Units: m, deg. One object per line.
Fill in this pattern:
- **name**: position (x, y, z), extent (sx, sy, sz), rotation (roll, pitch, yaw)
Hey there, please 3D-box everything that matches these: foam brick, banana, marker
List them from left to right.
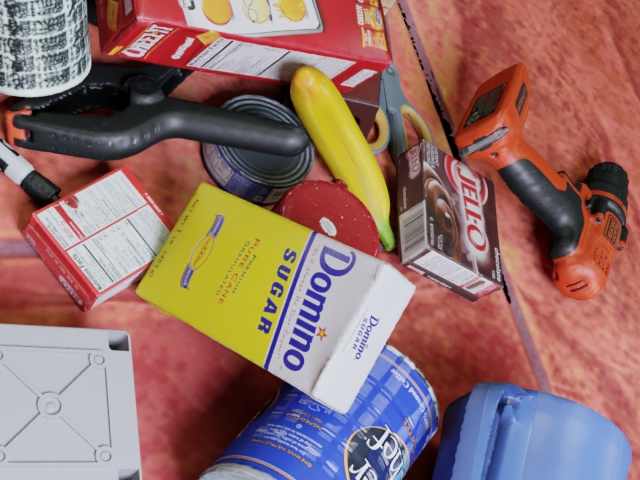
- **marker**: position (-0.228, -0.064, 0.741), extent (0.121, 0.020, 0.020), rotation (41, 49, -1)
- **foam brick**: position (0.008, -0.121, 0.885), extent (0.078, 0.053, 0.051), rotation (12, 55, -6)
- **banana**: position (0.019, -0.075, 0.826), extent (0.037, 0.197, 0.070), rotation (-36, 44, -3)

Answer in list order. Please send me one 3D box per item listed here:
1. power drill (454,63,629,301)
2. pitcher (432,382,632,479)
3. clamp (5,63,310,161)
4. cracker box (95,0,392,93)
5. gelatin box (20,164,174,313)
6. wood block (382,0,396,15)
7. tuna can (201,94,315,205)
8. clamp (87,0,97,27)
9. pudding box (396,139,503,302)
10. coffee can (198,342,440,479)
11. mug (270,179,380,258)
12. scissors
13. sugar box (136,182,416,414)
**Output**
- **power drill**: position (0.207, -0.063, 0.949), extent (0.187, 0.057, 0.184), rotation (48, 39, -15)
- **pitcher**: position (0.115, 0.220, 0.684), extent (0.149, 0.145, 0.242), rotation (27, 53, -8)
- **clamp**: position (-0.130, -0.108, 0.797), extent (0.209, 0.036, 0.165), rotation (-9, 46, -19)
- **cracker box**: position (-0.059, -0.204, 0.784), extent (0.213, 0.072, 0.164), rotation (3, 71, -35)
- **gelatin box**: position (-0.149, -0.002, 0.740), extent (0.073, 0.030, 0.089), rotation (50, 49, 5)
- **wood block**: position (-0.037, -0.258, 0.933), extent (0.206, 0.091, 0.090), rotation (21, 52, -17)
- **tuna can**: position (-0.049, -0.070, 0.841), extent (0.086, 0.034, 0.086), rotation (15, 54, -22)
- **clamp**: position (-0.187, -0.201, 0.815), extent (0.171, 0.120, 0.039), rotation (33, 48, -42)
- **pudding box**: position (0.107, -0.016, 0.885), extent (0.089, 0.039, 0.113), rotation (26, 51, -32)
- **coffee can**: position (0.001, 0.141, 0.688), extent (0.103, 0.103, 0.140), rotation (43, 48, 1)
- **mug**: position (-0.005, 0.001, 0.789), extent (0.093, 0.082, 0.117), rotation (33, 49, -9)
- **scissors**: position (0.047, -0.144, 0.959), extent (0.096, 0.016, 0.202), rotation (-2, 62, -31)
- **sugar box**: position (-0.033, 0.032, 0.688), extent (0.048, 0.176, 0.093), rotation (37, 79, -47)
